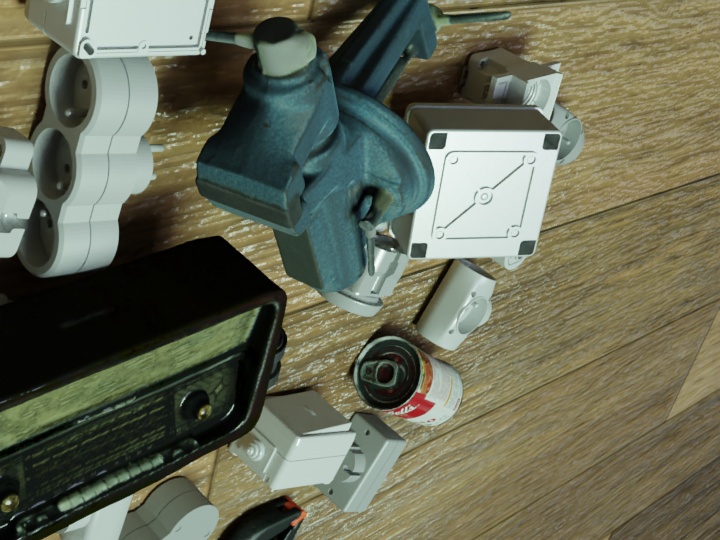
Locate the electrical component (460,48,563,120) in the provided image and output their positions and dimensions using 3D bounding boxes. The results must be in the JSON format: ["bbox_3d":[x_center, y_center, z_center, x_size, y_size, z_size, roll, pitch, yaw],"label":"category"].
[{"bbox_3d":[0.118,-0.145,0.855,0.081,0.064,0.042,-20,134,-41],"label":"electrical component"}]

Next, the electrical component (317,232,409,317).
[{"bbox_3d":[0.000,0.000,0.849,0.078,0.058,0.057,7,112,-54],"label":"electrical component"}]

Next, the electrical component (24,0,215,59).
[{"bbox_3d":[-0.127,-0.148,0.547,0.096,0.061,0.061,-14,130,-45],"label":"electrical component"}]

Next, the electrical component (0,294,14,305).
[{"bbox_3d":[-0.205,0.044,0.648,0.040,0.040,0.078,-38,144,-23],"label":"electrical component"}]

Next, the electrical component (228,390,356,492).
[{"bbox_3d":[-0.059,0.140,0.901,0.096,0.062,0.061,7,115,-54],"label":"electrical component"}]

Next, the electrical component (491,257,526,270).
[{"bbox_3d":[0.120,-0.030,0.964,0.044,0.065,0.044,-31,141,-29],"label":"electrical component"}]

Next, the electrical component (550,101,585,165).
[{"bbox_3d":[0.156,-0.109,0.953,0.079,0.044,0.077,-57,147,6],"label":"electrical component"}]

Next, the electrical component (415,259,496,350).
[{"bbox_3d":[0.099,0.034,1.016,0.079,0.044,0.077,14,109,-55],"label":"electrical component"}]

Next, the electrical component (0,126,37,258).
[{"bbox_3d":[-0.209,-0.037,0.552,0.057,0.058,0.078,0,120,-55],"label":"electrical component"}]

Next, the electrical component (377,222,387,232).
[{"bbox_3d":[0.006,-0.046,0.833,0.035,0.035,0.061,-51,150,-4],"label":"electrical component"}]

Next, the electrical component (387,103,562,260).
[{"bbox_3d":[0.084,-0.067,0.809,0.109,0.056,0.108,-2,121,-17],"label":"electrical component"}]

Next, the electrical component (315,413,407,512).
[{"bbox_3d":[-0.010,0.181,1.013,0.076,0.047,0.083,18,106,-56],"label":"electrical component"}]

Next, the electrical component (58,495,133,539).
[{"bbox_3d":[-0.199,0.163,0.763,0.079,0.044,0.077,-6,125,-49],"label":"electrical component"}]

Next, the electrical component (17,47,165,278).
[{"bbox_3d":[-0.144,-0.061,0.615,0.074,0.052,0.138,-8,127,-48],"label":"electrical component"}]

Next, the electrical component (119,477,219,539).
[{"bbox_3d":[-0.166,0.231,0.841,0.138,0.074,0.052,-37,144,-24],"label":"electrical component"}]
